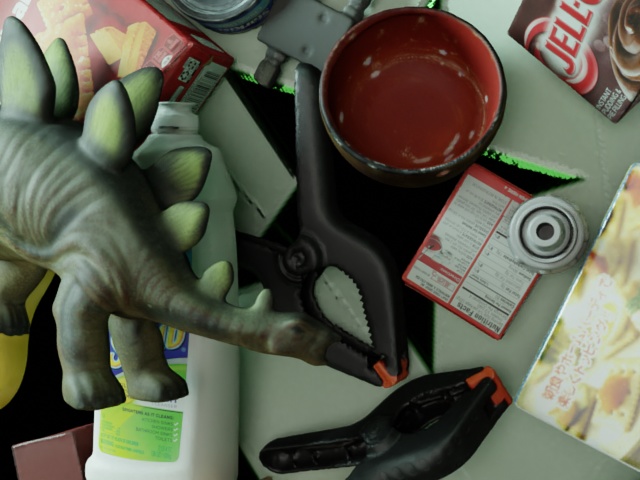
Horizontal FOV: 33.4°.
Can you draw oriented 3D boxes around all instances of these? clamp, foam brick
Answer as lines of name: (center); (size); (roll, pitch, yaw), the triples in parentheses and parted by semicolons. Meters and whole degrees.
clamp: (0.035, 0.129, 0.668); (0.171, 0.039, 0.120); (-33, 33, -5)
foam brick: (-0.172, 0.171, 0.740); (0.051, 0.053, 0.078); (-15, 83, 17)
clamp: (-0.005, 0.001, 0.697); (0.210, 0.036, 0.165); (47, 111, 13)

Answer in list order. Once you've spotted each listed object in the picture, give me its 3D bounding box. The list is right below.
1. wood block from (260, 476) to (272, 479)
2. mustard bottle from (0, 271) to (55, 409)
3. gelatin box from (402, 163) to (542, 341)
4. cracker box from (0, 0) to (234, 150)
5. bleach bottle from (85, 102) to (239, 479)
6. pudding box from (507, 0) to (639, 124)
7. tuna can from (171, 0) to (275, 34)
wood block: (-0.120, 0.239, 0.702); (0.206, 0.090, 0.090); (-26, 81, 16)
mustard bottle: (-0.254, 0.069, 0.767); (0.096, 0.058, 0.192); (19, 94, 17)
gelatin box: (0.105, 0.007, 0.669); (0.073, 0.030, 0.089); (32, 97, 15)
cracker box: (-0.193, -0.128, 0.746); (0.214, 0.072, 0.164); (41, 101, 15)
bleach bottle: (-0.102, 0.037, 0.695); (0.103, 0.068, 0.251); (4, 97, 27)
pudding box: (0.166, -0.134, 0.614); (0.090, 0.114, 0.039); (43, 61, 14)
tuna can: (-0.064, -0.186, 0.727); (0.086, 0.033, 0.086); (-1, 88, 18)
